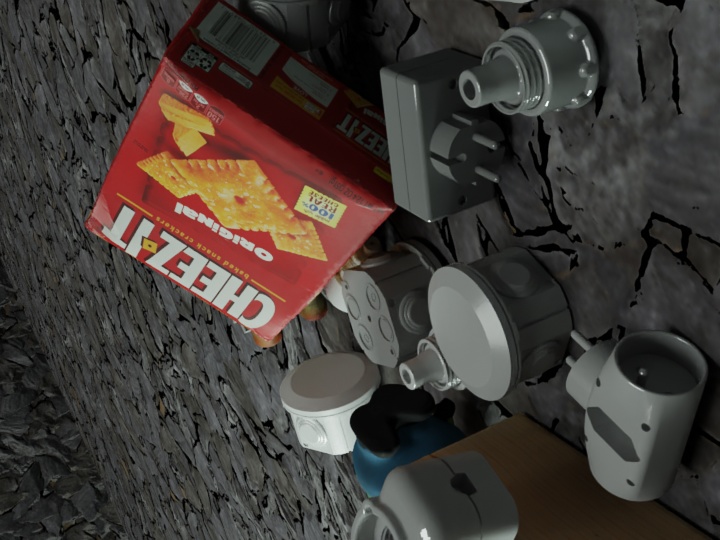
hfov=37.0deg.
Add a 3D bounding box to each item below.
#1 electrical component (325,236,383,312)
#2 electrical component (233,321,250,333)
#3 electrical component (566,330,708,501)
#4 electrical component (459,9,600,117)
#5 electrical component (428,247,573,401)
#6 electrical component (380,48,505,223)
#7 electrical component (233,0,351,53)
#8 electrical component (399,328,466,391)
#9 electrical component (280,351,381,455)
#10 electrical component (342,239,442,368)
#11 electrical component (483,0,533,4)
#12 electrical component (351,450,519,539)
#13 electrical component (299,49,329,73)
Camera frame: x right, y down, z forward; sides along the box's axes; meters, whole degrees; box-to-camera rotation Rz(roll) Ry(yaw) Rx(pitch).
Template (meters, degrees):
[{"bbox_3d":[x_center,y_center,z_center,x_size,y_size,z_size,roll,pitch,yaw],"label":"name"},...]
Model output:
[{"bbox_3d":[0.000,0.000,0.770,0.040,0.040,0.078,60,156,20],"label":"electrical component"},{"bbox_3d":[-0.104,0.012,1.009,0.081,0.042,0.063,61,152,16],"label":"electrical component"},{"bbox_3d":[0.129,0.061,0.533,0.079,0.043,0.077,48,149,40],"label":"electrical component"},{"bbox_3d":[0.076,-0.092,0.499,0.048,0.062,0.048,47,149,41],"label":"electrical component"},{"bbox_3d":[0.078,0.029,0.611,0.080,0.051,0.080,47,149,41],"label":"electrical component"},{"bbox_3d":[0.053,-0.069,0.587,0.076,0.047,0.083,36,140,52],"label":"electrical component"},{"bbox_3d":[-0.043,-0.178,0.669,0.080,0.080,0.051,53,157,34],"label":"electrical component"},{"bbox_3d":[0.055,0.055,0.668,0.043,0.062,0.043,47,148,41],"label":"electrical component"},{"bbox_3d":[-0.020,0.104,0.854,0.080,0.080,0.051,33,143,54],"label":"electrical component"},{"bbox_3d":[0.027,0.024,0.717,0.080,0.051,0.080,47,149,41],"label":"electrical component"},{"bbox_3d":[0.079,-0.139,0.452,0.081,0.064,0.042,28,133,58],"label":"electrical component"},{"bbox_3d":[0.034,0.145,0.562,0.053,0.059,0.095,54,140,41],"label":"electrical component"},{"bbox_3d":[-0.056,-0.128,0.772,0.080,0.051,0.080,47,149,41],"label":"electrical component"}]
